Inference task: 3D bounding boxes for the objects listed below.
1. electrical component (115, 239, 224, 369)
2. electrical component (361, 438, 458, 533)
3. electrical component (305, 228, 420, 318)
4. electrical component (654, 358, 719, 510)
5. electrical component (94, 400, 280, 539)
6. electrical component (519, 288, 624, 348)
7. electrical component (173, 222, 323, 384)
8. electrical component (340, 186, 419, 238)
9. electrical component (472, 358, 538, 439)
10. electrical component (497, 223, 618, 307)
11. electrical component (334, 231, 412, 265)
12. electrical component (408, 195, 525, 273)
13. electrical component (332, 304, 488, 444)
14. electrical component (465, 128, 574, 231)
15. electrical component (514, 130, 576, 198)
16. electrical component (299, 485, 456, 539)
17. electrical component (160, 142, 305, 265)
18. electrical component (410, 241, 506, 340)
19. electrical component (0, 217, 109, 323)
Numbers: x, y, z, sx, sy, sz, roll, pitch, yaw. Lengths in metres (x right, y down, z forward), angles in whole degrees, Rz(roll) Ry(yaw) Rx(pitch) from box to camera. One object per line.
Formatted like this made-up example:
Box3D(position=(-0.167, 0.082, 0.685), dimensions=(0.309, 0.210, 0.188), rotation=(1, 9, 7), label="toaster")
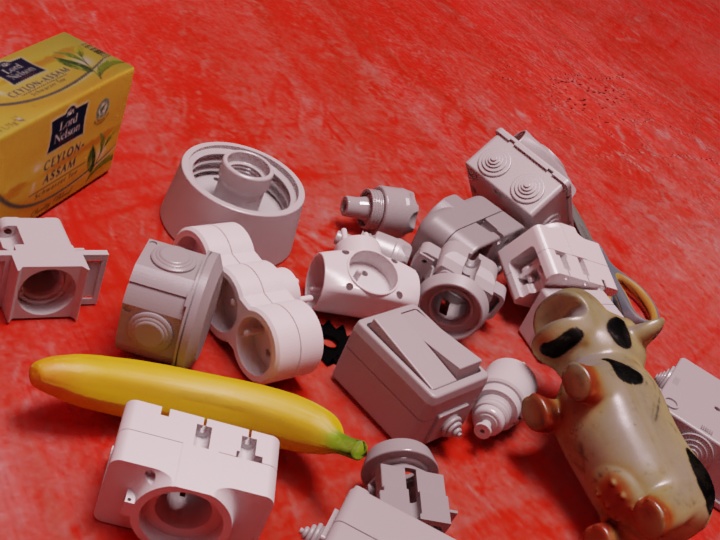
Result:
Box3D(position=(-0.121, 0.022, 0.688), dimensions=(0.051, 0.080, 0.080), rotation=(17, 33, -3), label="electrical component")
Box3D(position=(0.025, 0.136, 0.649), dimensions=(0.066, 0.048, 0.055), rotation=(13, 41, -16), label="electrical component")
Box3D(position=(0.000, 0.000, 0.820), dimensions=(0.077, 0.044, 0.079), rotation=(10, 49, -21), label="electrical component")
Box3D(position=(0.260, 0.121, 0.817), dimensions=(0.100, 0.048, 0.100), rotation=(34, 34, 15), label="electrical component")
Box3D(position=(-0.095, 0.118, 0.592), dimensions=(0.089, 0.050, 0.055), rotation=(17, 33, -11), label="electrical component")
Box3D(position=(0.178, 0.057, 0.858), dimensions=(0.066, 0.047, 0.076), rotation=(3, 38, -30), label="electrical component")
Box3D(position=(-0.067, 0.019, 0.751), dimensions=(0.074, 0.052, 0.138), rotation=(-9, 45, -41), label="electrical component")
Box3D(position=(0.015, -0.051, 0.911), dimensions=(0.062, 0.043, 0.043), rotation=(6, 37, -24), label="electrical component")
Box3D(position=(0.098, 0.094, 0.760), dimensions=(0.040, 0.040, 0.078), rotation=(30, 33, 10), label="electrical component")
Box3D(position=(0.164, -0.001, 0.900), dimensions=(0.089, 0.050, 0.055), rotation=(14, 50, -42), label="electrical component")
Box3D(position=(0.009, -0.016, 0.866), dimensions=(0.061, 0.035, 0.035), rotation=(21, 32, 1), label="electrical component")
Box3D(position=(0.087, -0.024, 0.909), dimensions=(0.059, 0.053, 0.095), rotation=(39, 36, 22), label="electrical component")
Box3D(position=(0.039, 0.074, 0.732), dimensions=(0.062, 0.061, 0.096), rotation=(-14, 49, -45), label="electrical component")
Box3D(position=(0.144, -0.067, 0.973), dimensions=(0.048, 0.099, 0.100), rotation=(-42, 62, -10), label="electrical component")
Box3D(position=(0.166, -0.095, 1.061), dimensions=(0.077, 0.044, 0.079), rotation=(48, -5, -11), label="electrical component")
Box3D(position=(0.007, 0.168, 0.575), dimensions=(0.096, 0.061, 0.061), rotation=(27, 33, 5), label="electrical component")
Box3D(position=(-0.095, -0.057, 0.835), dimensions=(0.108, 0.060, 0.108), rotation=(17, 33, -11), label="electrical component")
Box3D(position=(0.073, 0.018, 0.836), dimensions=(0.078, 0.058, 0.057), rotation=(30, 32, -5), label="electrical component")
Box3D(position=(-0.211, -0.002, 0.700), dimensions=(0.081, 0.042, 0.063), rotation=(0, 36, -34), label="electrical component")
